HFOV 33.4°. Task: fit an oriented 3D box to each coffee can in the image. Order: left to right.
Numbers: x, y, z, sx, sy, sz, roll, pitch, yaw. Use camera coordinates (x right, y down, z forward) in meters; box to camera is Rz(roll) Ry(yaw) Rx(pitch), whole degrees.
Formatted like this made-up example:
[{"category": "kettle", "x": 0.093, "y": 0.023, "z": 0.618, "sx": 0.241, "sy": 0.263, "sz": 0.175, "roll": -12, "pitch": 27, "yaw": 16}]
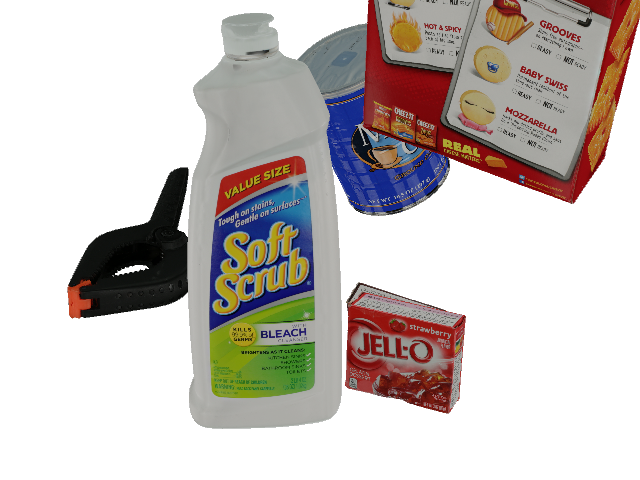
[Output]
[{"category": "coffee can", "x": 0.046, "y": -0.108, "z": 0.957, "sx": 0.103, "sy": 0.140, "sz": 0.103, "roll": -18, "pitch": 37, "yaw": 14}]

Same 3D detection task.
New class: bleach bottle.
[{"category": "bleach bottle", "x": -0.041, "y": -0.009, "z": 0.642, "sx": 0.102, "sy": 0.251, "sz": 0.068, "roll": -3, "pitch": 25, "yaw": 3}]

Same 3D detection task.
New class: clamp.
[{"category": "clamp", "x": -0.129, "y": 0.003, "z": 0.878, "sx": 0.209, "sy": 0.036, "sz": 0.165, "roll": -26, "pitch": 43, "yaw": -38}]

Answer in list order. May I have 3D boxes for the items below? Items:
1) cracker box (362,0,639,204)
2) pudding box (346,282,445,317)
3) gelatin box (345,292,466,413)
[{"category": "cracker box", "x": 0.116, "y": -0.147, "z": 0.685, "sx": 0.164, "sy": 0.214, "sz": 0.072, "roll": 23, "pitch": 47, "yaw": 22}, {"category": "pudding box", "x": 0.088, "y": 0.104, "z": 1.224, "sx": 0.114, "sy": 0.090, "sz": 0.039, "roll": 16, "pitch": 48, "yaw": 23}, {"category": "gelatin box", "x": 0.064, "y": 0.086, "z": 0.818, "sx": 0.089, "sy": 0.073, "sz": 0.030, "roll": 12, "pitch": 24, "yaw": 23}]
